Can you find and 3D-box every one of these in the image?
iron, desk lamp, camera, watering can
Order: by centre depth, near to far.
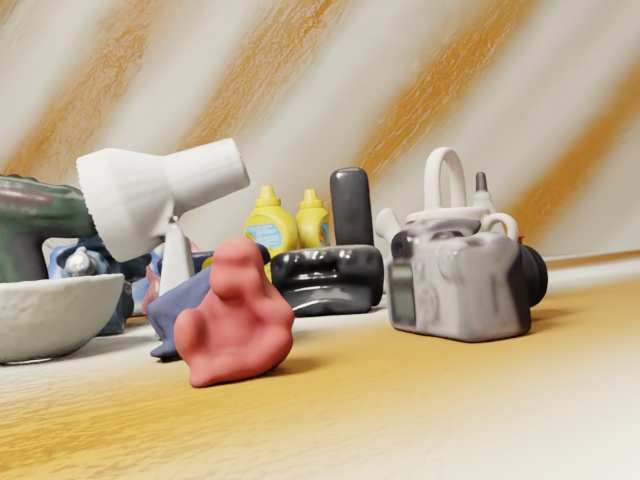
[{"bbox_3d":[0.140,0.027,0.509,0.137,0.101,0.143,-4,-2,-20],"label":"camera"},{"bbox_3d":[-0.150,-0.002,0.628,0.203,0.213,0.118,-4,-1,-8],"label":"desk lamp"},{"bbox_3d":[0.148,-0.015,0.695,0.172,0.194,0.101,-5,-2,15],"label":"watering can"},{"bbox_3d":[-0.340,0.059,0.966,0.258,0.141,0.118,-4,-2,-9],"label":"iron"}]

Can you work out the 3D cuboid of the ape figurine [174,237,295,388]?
[{"bbox_3d":[-0.054,0.044,0.380,0.077,0.092,0.076,-5,-2,19],"label":"ape figurine"}]

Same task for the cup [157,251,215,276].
[{"bbox_3d":[-0.170,0.064,0.813,0.118,0.095,0.091,-4,-2,-34],"label":"cup"}]

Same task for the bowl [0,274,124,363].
[{"bbox_3d":[-0.270,0.075,0.543,0.167,0.075,0.167,-5,-2,0],"label":"bowl"}]

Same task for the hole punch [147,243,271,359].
[{"bbox_3d":[-0.092,0.051,0.497,0.101,0.091,0.109,-5,-2,6],"label":"hole punch"}]

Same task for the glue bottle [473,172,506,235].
[{"bbox_3d":[0.228,-0.008,0.790,0.037,0.173,0.078,-4,-2,-18],"label":"glue bottle"}]

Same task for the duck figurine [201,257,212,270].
[{"bbox_3d":[-0.128,0.063,0.726,0.078,0.086,0.104,-4,-2,-17],"label":"duck figurine"}]

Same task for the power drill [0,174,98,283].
[{"bbox_3d":[-0.370,0.019,0.654,0.230,0.208,0.075,-4,-2,-17],"label":"power drill"}]

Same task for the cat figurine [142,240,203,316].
[{"bbox_3d":[-0.221,0.060,0.917,0.128,0.118,0.067,-4,-2,-32],"label":"cat figurine"}]

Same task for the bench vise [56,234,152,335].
[{"bbox_3d":[-0.275,0.008,0.742,0.122,0.220,0.207,-4,-2,-27],"label":"bench vise"}]

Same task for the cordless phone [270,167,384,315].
[{"bbox_3d":[0.007,0.003,0.742,0.147,0.185,0.094,-5,-1,1],"label":"cordless phone"}]
